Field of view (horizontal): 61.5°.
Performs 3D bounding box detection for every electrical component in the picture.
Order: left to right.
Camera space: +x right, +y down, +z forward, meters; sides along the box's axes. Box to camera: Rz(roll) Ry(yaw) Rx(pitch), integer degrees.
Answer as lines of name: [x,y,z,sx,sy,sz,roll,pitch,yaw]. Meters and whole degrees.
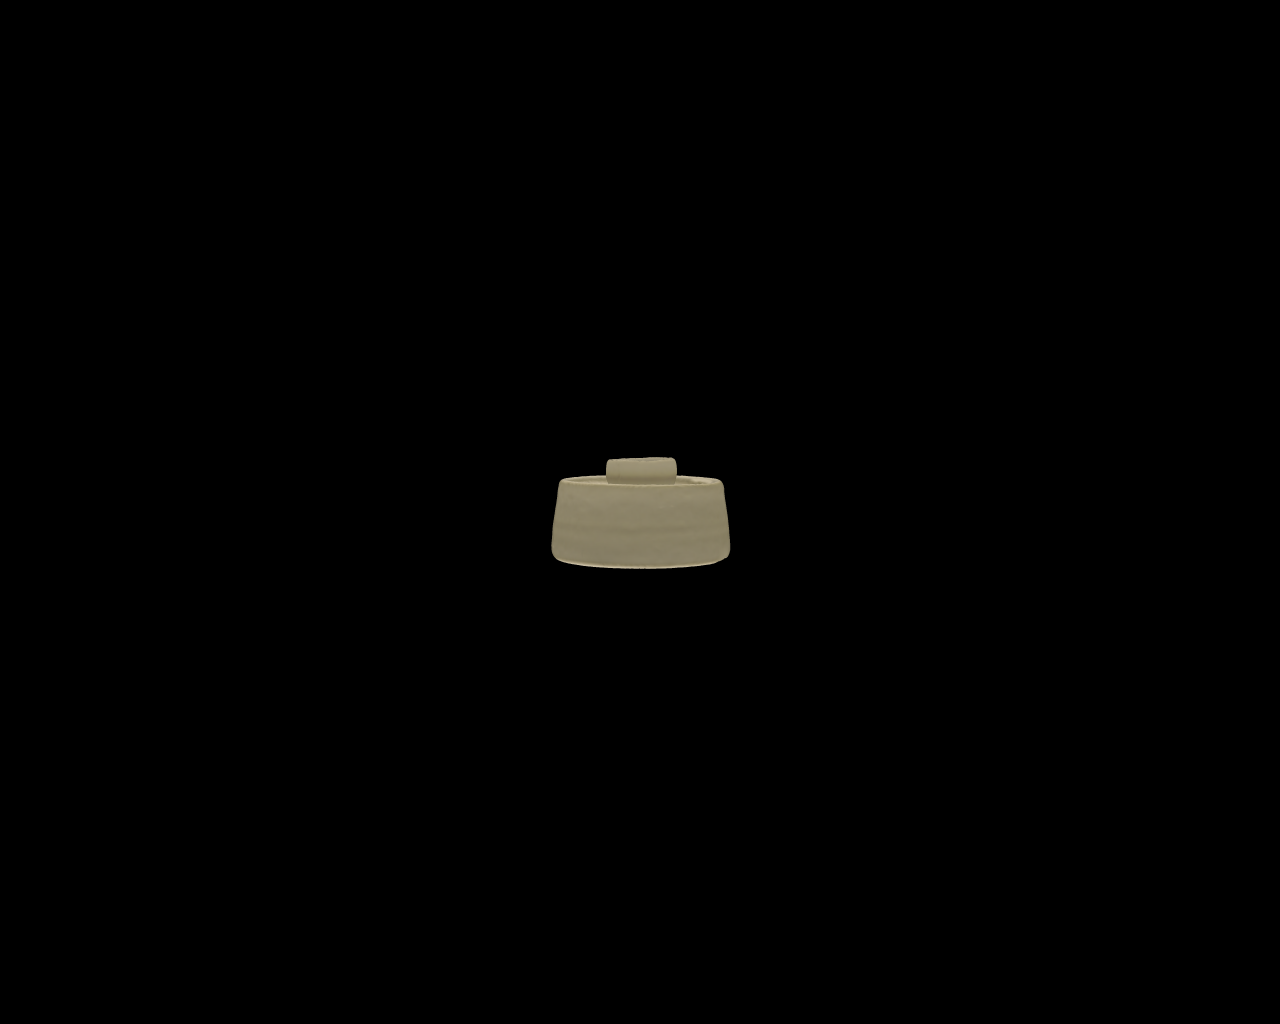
electrical component: [0.001,-0.003,0.650,0.108,0.060,0.108,0,5,0]
